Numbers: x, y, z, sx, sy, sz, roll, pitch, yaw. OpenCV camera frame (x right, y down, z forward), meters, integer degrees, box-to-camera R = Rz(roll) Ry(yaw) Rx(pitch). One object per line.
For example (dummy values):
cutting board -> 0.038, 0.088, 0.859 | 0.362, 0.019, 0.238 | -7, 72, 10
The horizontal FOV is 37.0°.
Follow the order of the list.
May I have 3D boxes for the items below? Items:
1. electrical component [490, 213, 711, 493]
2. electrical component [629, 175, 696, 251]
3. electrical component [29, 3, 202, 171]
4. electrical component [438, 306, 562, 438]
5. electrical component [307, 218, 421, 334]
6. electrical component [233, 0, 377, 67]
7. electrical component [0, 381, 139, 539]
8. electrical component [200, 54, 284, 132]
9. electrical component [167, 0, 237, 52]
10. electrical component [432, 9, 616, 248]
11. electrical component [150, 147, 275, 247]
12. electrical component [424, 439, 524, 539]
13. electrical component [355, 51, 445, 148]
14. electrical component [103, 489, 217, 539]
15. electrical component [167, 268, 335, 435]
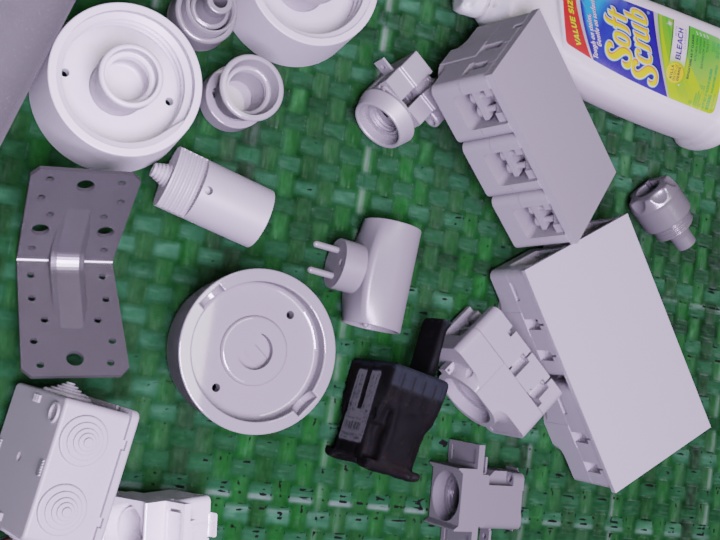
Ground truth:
electrical component -> 0.187, 0.064, 0.848 | 0.105, 0.060, 0.186 | -27, 99, -24
electrical component -> 0.256, -0.044, 0.894 | 0.043, 0.043, 0.062 | -45, 107, -20
electrical component -> -0.155, -0.120, 0.696 | 0.108, 0.060, 0.108 | 1, 87, -25
electrical component -> 0.098, 0.079, 0.811 | 0.056, 0.050, 0.089 | -44, 106, -20
electrical component -> 0.000, 0.000, 0.773 | 0.079, 0.043, 0.077 | 16, 81, -24
electrical component -> -0.038, -0.202, 0.754 | 0.108, 0.060, 0.108 | 1, 87, -25
electrical component -> -0.186, 0.118, 0.652 | 0.048, 0.100, 0.099 | 22, 78, -36
electrical component -> -0.082, -0.119, 0.733 | 0.045, 0.055, 0.045 | 1, 87, -25
electrical component -> -0.103, -0.172, 0.721 | 0.043, 0.062, 0.043 | 1, 87, -25
electrical component -> 0.121, -0.101, 0.801 | 0.150, 0.062, 0.089 | 58, 48, -27
electrical component -> -0.103, -0.051, 0.726 | 0.081, 0.043, 0.043 | 25, 78, -22
electrical component -> 0.087, 0.170, 0.808 | 0.064, 0.042, 0.081 | 8, 85, -28
electrical component -> 0.029, -0.123, 0.791 | 0.066, 0.048, 0.055 | 50, 62, -15
electrical component -> -0.132, 0.204, 0.687 | 0.063, 0.079, 0.121 | 7, 84, -54
electrical component -> -0.078, 0.054, 0.724 | 0.108, 0.060, 0.108 | 1, 88, -25
